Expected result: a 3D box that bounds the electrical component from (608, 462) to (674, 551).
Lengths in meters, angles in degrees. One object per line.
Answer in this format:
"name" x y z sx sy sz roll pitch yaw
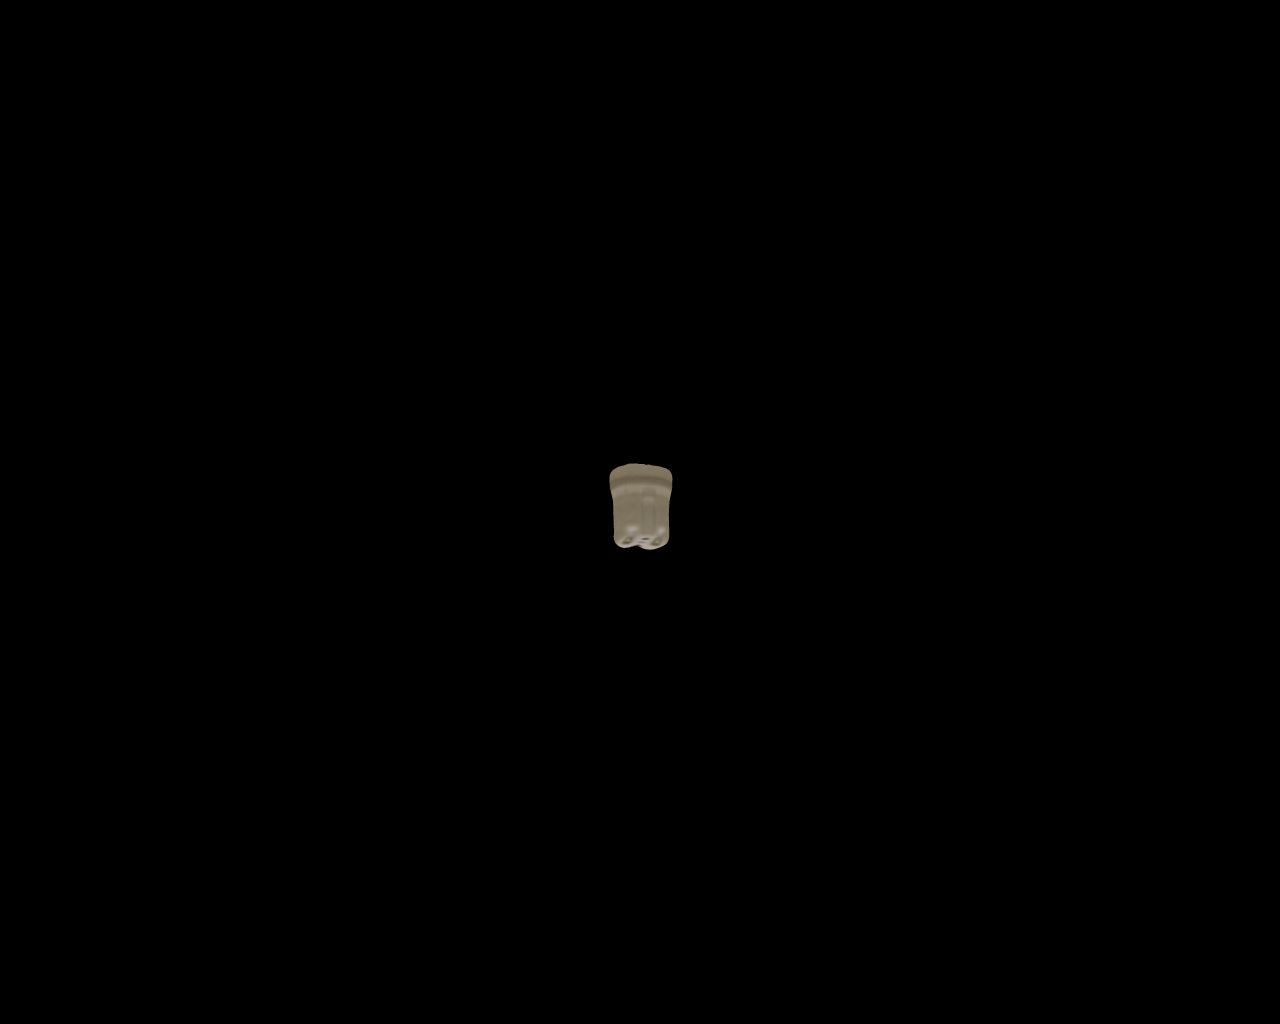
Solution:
"electrical component" 0.001 -0.003 0.650 0.040 0.046 0.040 0 -15 0
